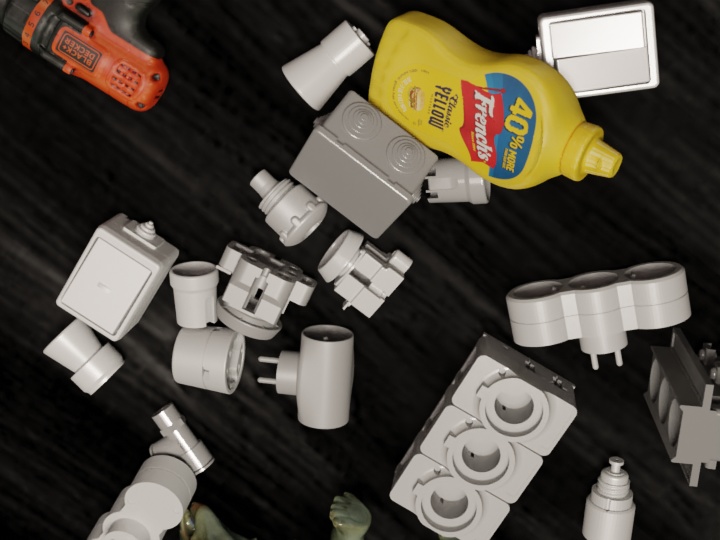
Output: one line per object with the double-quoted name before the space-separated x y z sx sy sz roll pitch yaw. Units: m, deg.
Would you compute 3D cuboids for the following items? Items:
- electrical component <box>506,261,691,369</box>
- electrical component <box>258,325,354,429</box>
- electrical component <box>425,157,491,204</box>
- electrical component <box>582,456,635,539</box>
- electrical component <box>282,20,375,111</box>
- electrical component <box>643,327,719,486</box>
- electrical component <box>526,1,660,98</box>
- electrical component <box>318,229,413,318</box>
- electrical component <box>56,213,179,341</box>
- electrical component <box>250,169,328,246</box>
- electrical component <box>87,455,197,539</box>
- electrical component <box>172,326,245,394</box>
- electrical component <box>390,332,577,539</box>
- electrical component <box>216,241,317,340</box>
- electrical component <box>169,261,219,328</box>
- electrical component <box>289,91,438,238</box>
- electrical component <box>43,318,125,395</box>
"electrical component" 0.190 0.043 0.847 0.138 0.052 0.073 -10 104 11
"electrical component" -0.047 0.087 0.898 0.079 0.043 0.077 5 106 7
"electrical component" 0.076 -0.071 0.838 0.046 0.040 0.040 -3 105 14
"electrical component" 0.208 0.193 0.893 0.040 0.040 0.078 5 106 7
"electrical component" -0.022 -0.160 0.826 0.065 0.044 0.044 -39 97 11
"electrical component" 0.260 0.102 0.817 0.063 0.121 0.078 5 107 4
"electrical component" 0.167 -0.160 0.788 0.096 0.061 0.061 -6 105 10
"electrical component" 0.000 0.000 0.866 0.055 0.048 0.066 37 108 -11
"electrical component" -0.198 0.001 0.886 0.062 0.061 0.096 33 108 -2
"electrical component" -0.060 -0.053 0.861 0.062 0.048 0.048 44 107 4
"electrical component" -0.198 0.227 0.929 0.052 0.073 0.138 35 120 -8
"electrical component" -0.127 0.073 0.901 0.047 0.055 0.055 7 107 10
"electrical component" 0.100 0.142 0.883 0.089 0.061 0.150 30 108 -1
"electrical component" -0.083 0.020 0.877 0.078 0.058 0.057 26 105 0
"electrical component" -0.137 0.021 0.895 0.040 0.040 0.046 2 111 8
"electrical component" 0.003 -0.080 0.818 0.100 0.100 0.048 37 67 -3
"electrical component" -0.235 0.073 0.921 0.045 0.045 0.055 -42 97 17
